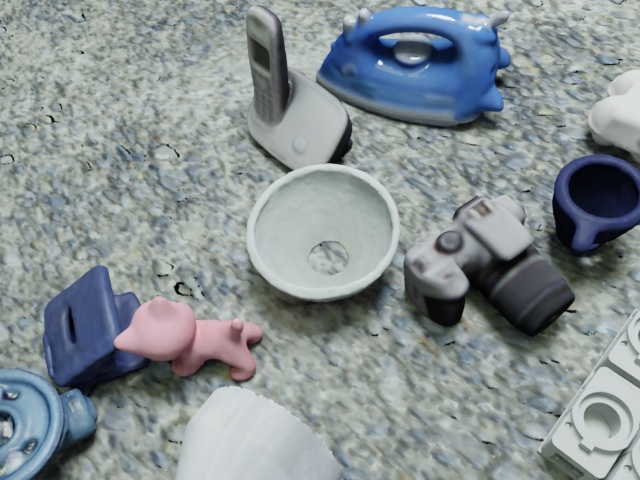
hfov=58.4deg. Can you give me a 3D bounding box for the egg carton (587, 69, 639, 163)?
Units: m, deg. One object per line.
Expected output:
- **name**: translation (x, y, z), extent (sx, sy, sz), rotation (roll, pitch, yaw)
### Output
- **egg carton**: translation (0.397, -0.134, 0.667), extent (0.150, 0.069, 0.107), rotation (32, 69, 23)

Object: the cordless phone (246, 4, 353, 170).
- **cordless phone**: translation (-0.033, -0.173, 0.678), extent (0.147, 0.185, 0.094), rotation (38, 71, 25)

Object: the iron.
- **iron**: translation (0.110, -0.238, 0.722), extent (0.257, 0.142, 0.119), rotation (9, 62, 13)

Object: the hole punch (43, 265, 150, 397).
- **hole punch**: translation (-0.246, 0.098, 0.606), extent (0.101, 0.091, 0.108), rotation (-22, 60, -5)

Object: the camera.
- **camera**: translation (0.177, 0.035, 0.581), extent (0.143, 0.101, 0.136), rotation (-34, 62, -12)

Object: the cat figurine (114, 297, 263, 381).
- **cat figurine**: translation (-0.132, 0.094, 0.578), extent (0.127, 0.118, 0.067), rotation (-1, 60, 7)

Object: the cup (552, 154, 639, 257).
- **cup**: translation (0.281, -0.017, 0.601), extent (0.091, 0.095, 0.118), rotation (22, 66, 19)

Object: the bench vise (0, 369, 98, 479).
- **bench vise**: translation (-0.320, 0.190, 0.488), extent (0.121, 0.220, 0.208), rotation (33, 69, 23)

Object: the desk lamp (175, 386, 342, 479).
- **desk lamp**: translation (-0.071, 0.235, 0.434), extent (0.117, 0.214, 0.203), rotation (23, 66, 19)

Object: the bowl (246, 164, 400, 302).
- **bowl**: translation (0.006, 0.002, 0.637), extent (0.167, 0.075, 0.167), rotation (-3, 60, 6)
